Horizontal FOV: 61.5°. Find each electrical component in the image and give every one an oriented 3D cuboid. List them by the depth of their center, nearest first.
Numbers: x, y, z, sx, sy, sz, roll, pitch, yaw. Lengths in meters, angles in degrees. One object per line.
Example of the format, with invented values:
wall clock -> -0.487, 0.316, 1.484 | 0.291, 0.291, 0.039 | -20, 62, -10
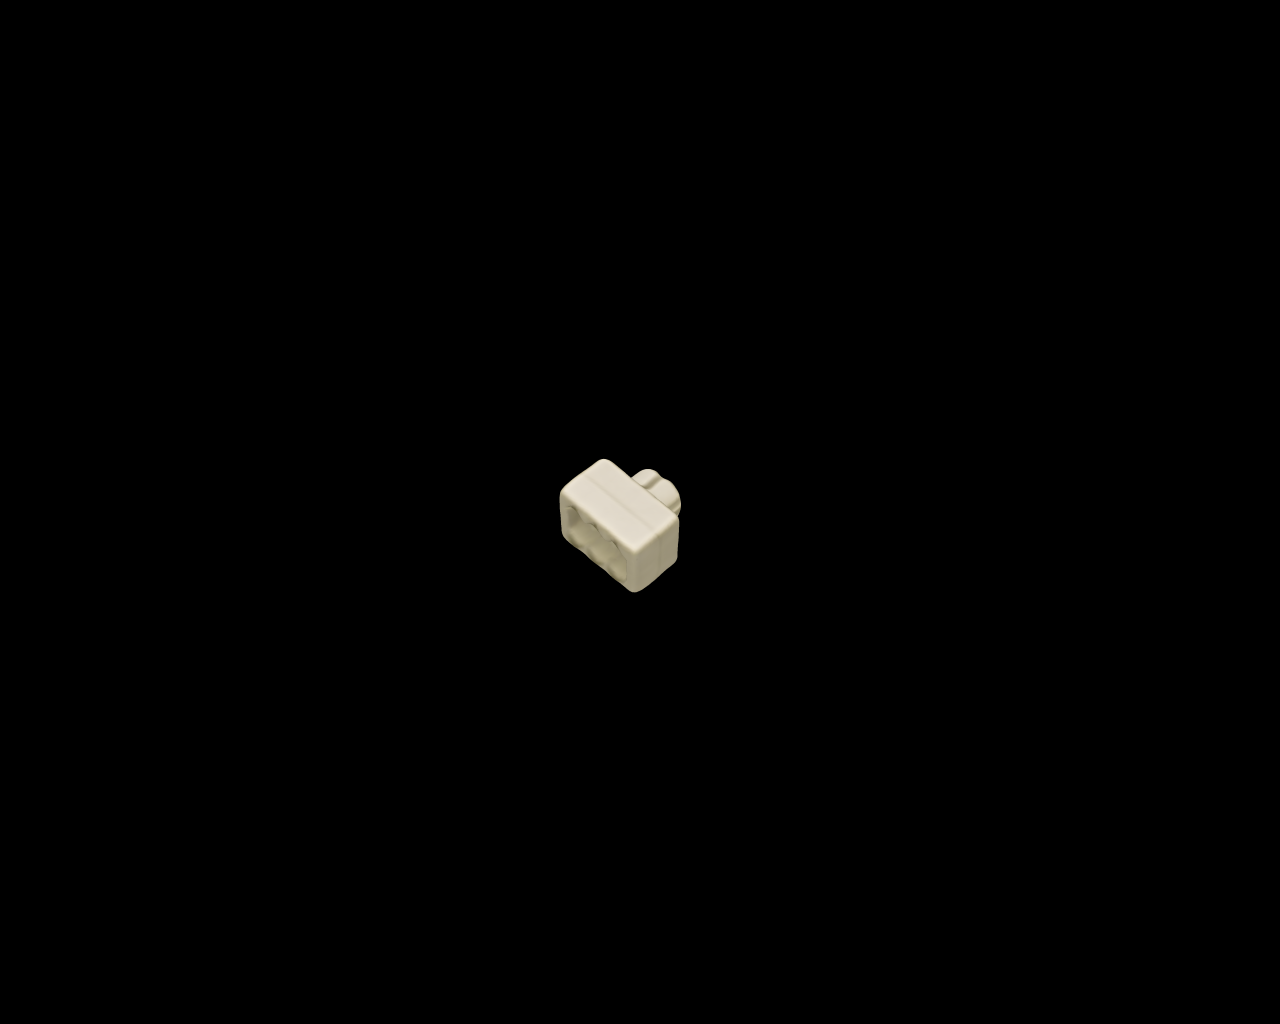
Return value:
electrical component -> 0.001, -0.003, 0.650 | 0.077, 0.047, 0.066 | -39, 63, -25
